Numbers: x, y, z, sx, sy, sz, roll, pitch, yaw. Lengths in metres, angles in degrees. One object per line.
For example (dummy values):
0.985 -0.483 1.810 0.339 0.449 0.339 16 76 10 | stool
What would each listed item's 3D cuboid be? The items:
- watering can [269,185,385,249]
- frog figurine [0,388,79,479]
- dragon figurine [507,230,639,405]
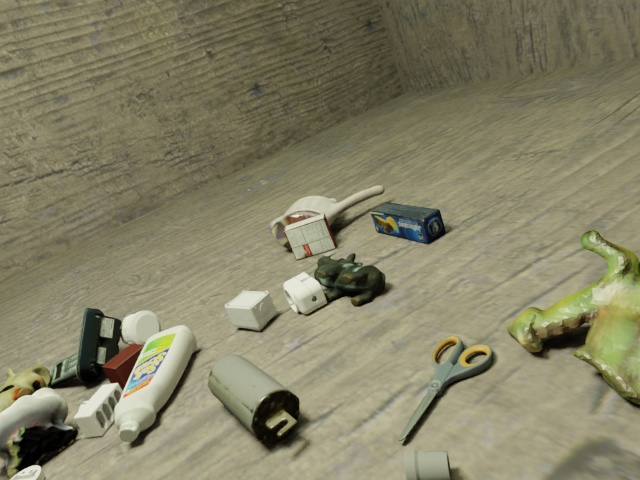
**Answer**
0.004 -0.072 1.425 0.346 0.103 0.228 -17 18 18 | watering can
-0.522 0.320 0.907 0.160 0.120 0.139 18 60 44 | frog figurine
0.424 0.102 0.619 0.409 0.120 0.247 -2 44 47 | dragon figurine
